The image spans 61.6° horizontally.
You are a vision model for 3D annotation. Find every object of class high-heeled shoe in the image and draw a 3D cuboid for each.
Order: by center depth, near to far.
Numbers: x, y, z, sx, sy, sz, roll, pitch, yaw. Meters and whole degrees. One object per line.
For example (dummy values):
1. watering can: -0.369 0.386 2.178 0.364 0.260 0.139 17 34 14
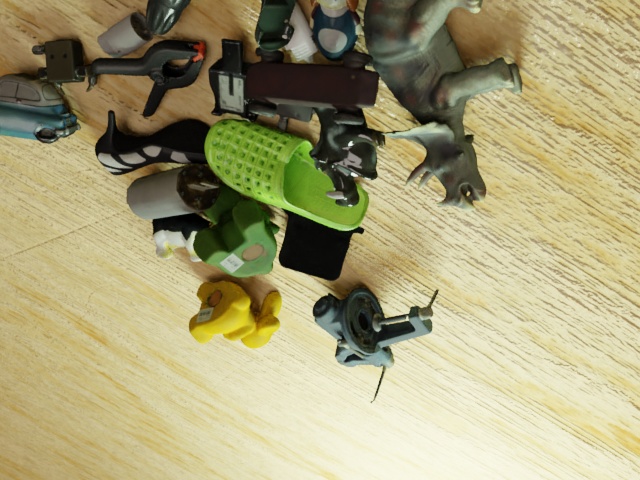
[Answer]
1. high-heeled shoe: -0.257 -0.132 0.894 0.249 0.086 0.145 19 140 1

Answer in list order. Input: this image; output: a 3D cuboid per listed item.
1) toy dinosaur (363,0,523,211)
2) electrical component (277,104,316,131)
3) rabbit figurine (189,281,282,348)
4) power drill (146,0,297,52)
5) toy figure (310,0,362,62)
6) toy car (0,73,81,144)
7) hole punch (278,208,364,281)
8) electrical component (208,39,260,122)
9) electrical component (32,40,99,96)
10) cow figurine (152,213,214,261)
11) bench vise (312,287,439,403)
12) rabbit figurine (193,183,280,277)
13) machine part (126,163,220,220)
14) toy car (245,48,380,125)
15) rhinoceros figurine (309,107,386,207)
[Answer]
1. toy dinosaur: 0.124 -0.236 0.668 0.192 0.131 0.404 -19 112 28
2. electrical component: -0.035 -0.202 0.799 0.063 0.021 0.094 17 129 4
3. rabbit figurine: -0.149 0.153 1.069 0.162 0.122 0.173 -21 132 19
4. power drill: -0.121 -0.323 0.677 0.207 0.086 0.232 42 126 18
5. toy figure: 0.020 -0.284 0.658 0.064 0.058 0.154 -18 160 -3
6. toy car: -0.485 -0.219 0.882 0.162 0.109 0.102 8 110 0
7. hole punch: -0.002 -0.003 0.912 0.142 0.092 0.115 18 100 7
8. electrical component: -0.123 -0.237 0.783 0.075 0.048 0.119 9 128 10
9. electrical component: -0.400 -0.273 0.850 0.102 0.045 0.078 -4 97 17
10. cow figurine: -0.225 -0.015 0.977 0.168 0.068 0.098 2 121 15
11. bench vise: 0.110 0.167 0.974 0.241 0.129 0.223 -21 117 38
12. rabbit figurine: -0.133 -0.030 0.897 0.121 0.170 0.159 -42 141 12
13. machine part: -0.244 -0.077 0.880 0.243 0.079 0.079 -5 127 44
14. toy car: -0.012 -0.200 0.699 0.202 0.053 0.089 12 98 29
15. rhinoceros figurine: 0.033 -0.140 0.763 0.112 0.073 0.190 -9 108 14
